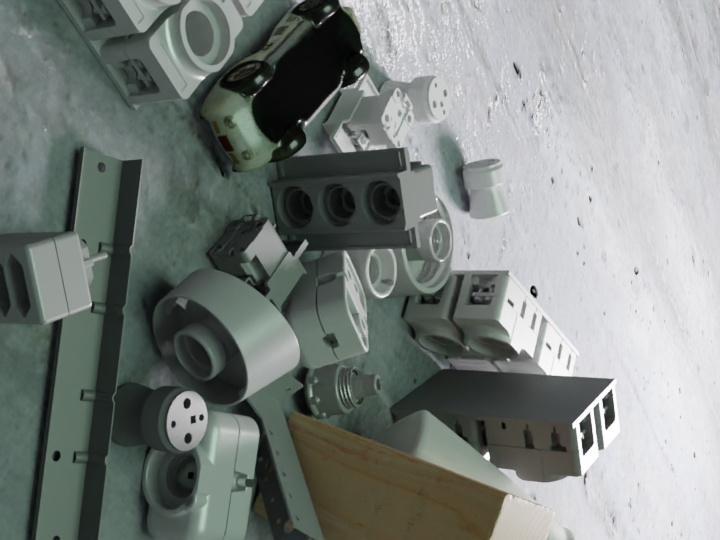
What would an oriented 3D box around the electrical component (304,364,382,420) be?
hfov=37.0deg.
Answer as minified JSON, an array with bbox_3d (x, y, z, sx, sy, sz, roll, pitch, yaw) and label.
[{"bbox_3d":[-0.013,0.100,0.907,0.048,0.062,0.048,-9,90,-70],"label":"electrical component"}]

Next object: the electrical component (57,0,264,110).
[{"bbox_3d":[-0.120,-0.215,0.758,0.105,0.060,0.186,60,45,-36],"label":"electrical component"}]

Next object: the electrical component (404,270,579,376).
[{"bbox_3d":[0.135,0.070,1.089,0.186,0.105,0.060,43,56,-47],"label":"electrical component"}]

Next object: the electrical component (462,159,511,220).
[{"bbox_3d":[0.134,-0.086,1.142,0.045,0.045,0.055,-33,116,-51],"label":"electrical component"}]

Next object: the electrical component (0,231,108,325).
[{"bbox_3d":[-0.189,0.000,0.653,0.077,0.066,0.047,-24,110,-53],"label":"electrical component"}]

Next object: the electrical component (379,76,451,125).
[{"bbox_3d":[0.051,-0.159,1.012,0.045,0.055,0.045,0,90,-56],"label":"electrical component"}]

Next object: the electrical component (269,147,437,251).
[{"bbox_3d":[-0.004,-0.058,0.873,0.063,0.121,0.078,-26,111,-55],"label":"electrical component"}]

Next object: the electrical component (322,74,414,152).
[{"bbox_3d":[0.009,-0.131,0.944,0.042,0.064,0.081,54,49,-39],"label":"electrical component"}]

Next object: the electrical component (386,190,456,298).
[{"bbox_3d":[0.050,-0.027,1.006,0.108,0.060,0.108,0,90,-56],"label":"electrical component"}]

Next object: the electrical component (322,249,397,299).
[{"bbox_3d":[0.000,0.000,0.944,0.055,0.047,0.055,0,90,-56],"label":"electrical component"}]

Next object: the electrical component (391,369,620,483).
[{"bbox_3d":[0.139,0.145,1.023,0.105,0.186,0.060,-28,113,-52],"label":"electrical component"}]

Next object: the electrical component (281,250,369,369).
[{"bbox_3d":[-0.031,0.033,0.868,0.095,0.059,0.053,-93,162,-59],"label":"electrical component"}]

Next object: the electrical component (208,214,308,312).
[{"bbox_3d":[-0.081,-0.005,0.832,0.063,0.042,0.081,60,44,-31],"label":"electrical component"}]

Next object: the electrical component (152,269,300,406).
[{"bbox_3d":[-0.096,0.046,0.762,0.064,0.099,0.099,-38,121,-42],"label":"electrical component"}]

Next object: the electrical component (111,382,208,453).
[{"bbox_3d":[-0.138,0.101,0.735,0.045,0.055,0.045,-1,91,-57],"label":"electrical component"}]

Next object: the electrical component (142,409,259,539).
[{"bbox_3d":[-0.115,0.148,0.770,0.059,0.054,0.095,21,73,-54],"label":"electrical component"}]
